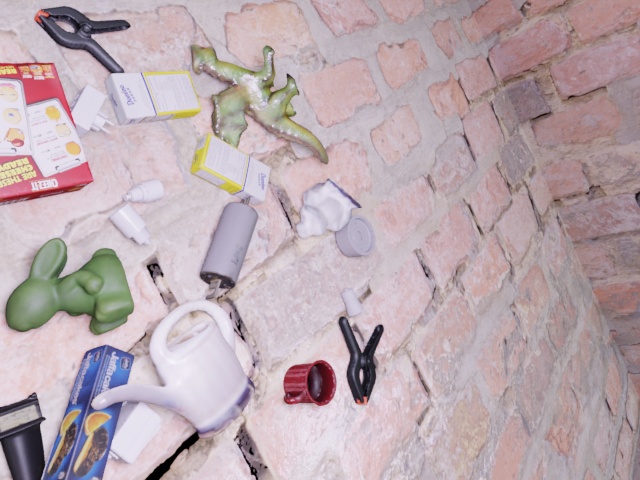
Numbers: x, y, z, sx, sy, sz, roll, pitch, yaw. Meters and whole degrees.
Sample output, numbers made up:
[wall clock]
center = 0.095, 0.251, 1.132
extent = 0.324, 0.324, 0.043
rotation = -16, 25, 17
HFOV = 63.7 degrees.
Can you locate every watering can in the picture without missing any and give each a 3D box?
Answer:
[watering can]
center = -0.227, 0.243, 0.886
extent = 0.223, 0.103, 0.353
rotation = 60, 25, -10

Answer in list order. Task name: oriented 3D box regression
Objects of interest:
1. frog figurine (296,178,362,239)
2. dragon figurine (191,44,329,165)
[frog figurine]
center = 0.004, -0.065, 1.286
extent = 0.160, 0.124, 0.135
rotation = -48, 127, -5
[dragon figurine]
center = -0.153, -0.295, 1.213
extent = 0.246, 0.121, 0.407
rotation = -42, 105, -28
